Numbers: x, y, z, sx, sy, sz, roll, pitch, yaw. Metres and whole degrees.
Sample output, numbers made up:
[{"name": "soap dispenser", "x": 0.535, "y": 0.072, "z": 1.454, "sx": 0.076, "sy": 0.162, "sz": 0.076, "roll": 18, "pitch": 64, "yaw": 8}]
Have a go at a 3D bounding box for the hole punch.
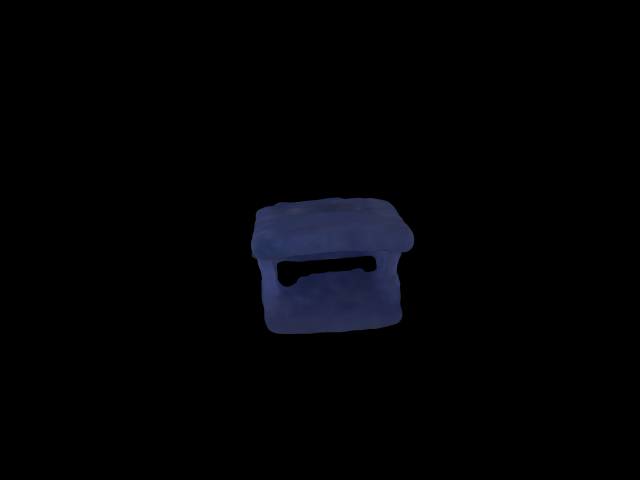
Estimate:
[{"name": "hole punch", "x": 0.004, "y": 0.001, "z": 0.400, "sx": 0.108, "sy": 0.091, "sz": 0.101, "roll": -4, "pitch": 43, "yaw": -4}]
